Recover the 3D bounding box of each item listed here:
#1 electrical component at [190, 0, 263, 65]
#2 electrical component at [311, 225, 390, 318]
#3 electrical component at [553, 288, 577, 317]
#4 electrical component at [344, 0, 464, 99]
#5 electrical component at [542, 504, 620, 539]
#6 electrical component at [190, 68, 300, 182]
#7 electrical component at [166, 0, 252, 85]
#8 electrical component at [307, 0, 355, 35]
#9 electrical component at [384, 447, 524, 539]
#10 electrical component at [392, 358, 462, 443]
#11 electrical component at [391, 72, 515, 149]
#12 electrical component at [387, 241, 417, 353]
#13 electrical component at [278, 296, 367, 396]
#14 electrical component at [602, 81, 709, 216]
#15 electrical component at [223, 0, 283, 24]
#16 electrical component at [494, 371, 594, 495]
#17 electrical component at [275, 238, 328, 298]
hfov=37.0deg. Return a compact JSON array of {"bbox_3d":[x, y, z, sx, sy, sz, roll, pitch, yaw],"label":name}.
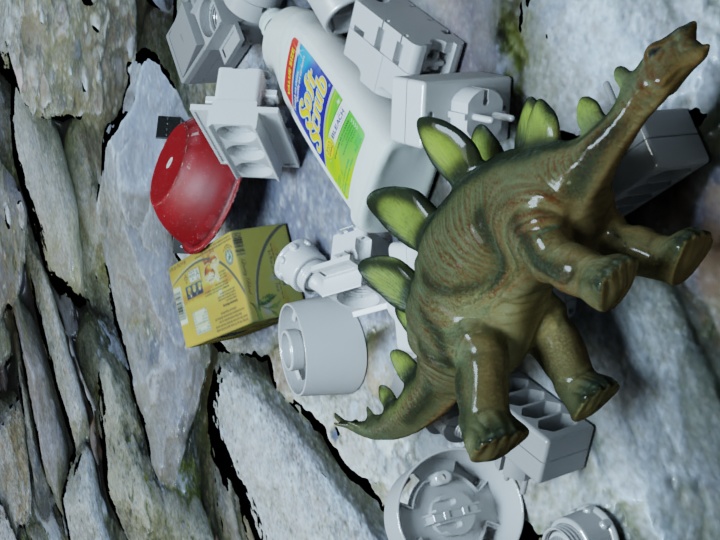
[{"bbox_3d":[-0.124,-0.247,1.051,0.042,0.064,0.081,-43,63,53],"label":"electrical component"},{"bbox_3d":[0.000,0.000,0.925,0.042,0.081,0.063,-17,55,33],"label":"electrical component"},{"bbox_3d":[0.122,0.008,0.772,0.064,0.042,0.081,27,121,49],"label":"electrical component"},{"bbox_3d":[0.032,-0.171,0.850,0.089,0.050,0.055,47,135,39],"label":"electrical component"},{"bbox_3d":[0.149,0.196,0.763,0.048,0.062,0.048,21,116,53],"label":"electrical component"},{"bbox_3d":[-0.103,-0.135,1.000,0.121,0.079,0.063,71,-156,-72],"label":"electrical component"},{"bbox_3d":[-0.162,-0.235,1.114,0.096,0.061,0.061,-39,66,53],"label":"electrical component"},{"bbox_3d":[-0.017,-0.232,0.905,0.055,0.055,0.047,-45,65,51],"label":"electrical component"},{"bbox_3d":[0.071,0.194,0.852,0.064,0.099,0.099,-42,64,59],"label":"electrical component"},{"bbox_3d":[0.066,0.111,0.881,0.081,0.043,0.043,44,133,41],"label":"electrical component"},{"bbox_3d":[0.077,-0.113,0.768,0.076,0.083,0.047,24,118,51],"label":"electrical component"},{"bbox_3d":[0.057,0.020,0.864,0.056,0.050,0.089,5,103,56],"label":"electrical component"},{"bbox_3d":[-0.041,0.074,1.035,0.099,0.064,0.099,173,90,-70],"label":"electrical component"},{"bbox_3d":[0.163,-0.082,0.681,0.083,0.047,0.075,-40,64,53],"label":"electrical component"},{"bbox_3d":[-0.096,-0.268,1.013,0.047,0.055,0.055,-53,55,44],"label":"electrical component"},{"bbox_3d":[0.122,0.131,0.800,0.083,0.047,0.075,37,128,46],"label":"electrical component"},{"bbox_3d":[-0.048,0.003,1.024,0.062,0.048,0.048,41,131,35],"label":"electrical component"}]
